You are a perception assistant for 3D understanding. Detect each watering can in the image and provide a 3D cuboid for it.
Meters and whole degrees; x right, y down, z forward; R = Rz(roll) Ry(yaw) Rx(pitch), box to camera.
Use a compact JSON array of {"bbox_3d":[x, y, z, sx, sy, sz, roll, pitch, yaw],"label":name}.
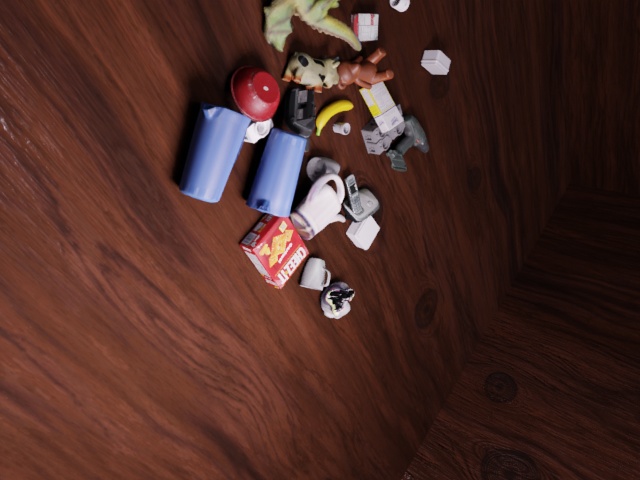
[{"bbox_3d":[0.005,-0.087,1.725,0.226,0.105,0.341,-45,154,-14],"label":"watering can"}]

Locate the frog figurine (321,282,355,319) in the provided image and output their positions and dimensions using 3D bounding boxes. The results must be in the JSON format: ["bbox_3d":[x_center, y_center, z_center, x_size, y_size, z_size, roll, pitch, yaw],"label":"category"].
[{"bbox_3d":[0.062,0.229,1.945,0.157,0.123,0.139,103,6,-75],"label":"frog figurine"}]

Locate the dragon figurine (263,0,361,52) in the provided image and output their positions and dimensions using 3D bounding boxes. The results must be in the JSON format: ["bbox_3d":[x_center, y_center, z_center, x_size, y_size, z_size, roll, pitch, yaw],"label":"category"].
[{"bbox_3d":[-0.055,-0.635,1.456,0.242,0.124,0.403,-37,129,3],"label":"dragon figurine"}]
